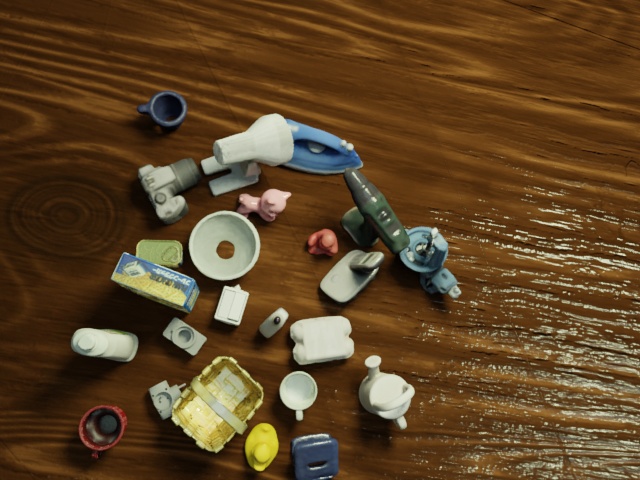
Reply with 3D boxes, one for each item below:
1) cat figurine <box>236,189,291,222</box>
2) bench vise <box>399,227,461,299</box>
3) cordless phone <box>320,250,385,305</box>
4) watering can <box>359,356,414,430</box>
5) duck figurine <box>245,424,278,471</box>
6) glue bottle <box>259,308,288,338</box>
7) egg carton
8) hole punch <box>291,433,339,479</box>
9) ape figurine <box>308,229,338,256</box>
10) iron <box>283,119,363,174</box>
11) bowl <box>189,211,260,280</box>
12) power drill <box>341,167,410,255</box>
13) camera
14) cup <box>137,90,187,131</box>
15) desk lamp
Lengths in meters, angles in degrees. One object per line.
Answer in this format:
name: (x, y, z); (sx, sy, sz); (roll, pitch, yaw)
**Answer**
cat figurine: (-0.138, -0.091, 1.398); (0.128, 0.117, 0.067); (4, 78, -8)
bench vise: (0.285, 0.041, 1.391); (0.207, 0.219, 0.121); (36, 76, -1)
cordless phone: (0.083, 0.083, 1.367); (0.094, 0.185, 0.148); (42, 76, 1)
watering can: (0.153, 0.355, 1.322); (0.173, 0.194, 0.101); (42, 76, 0)
duck figurine: (-0.132, 0.476, 1.307); (0.077, 0.086, 0.104); (12, 78, -7)
glue bottle: (-0.103, 0.188, 1.322); (0.037, 0.173, 0.078); (42, 76, 1)
egg carton: (0.005, 0.241, 1.384); (0.150, 0.069, 0.107); (-7, 80, -11)
hole punch: (-0.008, 0.505, 1.320); (0.109, 0.091, 0.101); (-6, 80, -10)
ape figurine: (0.013, 0.005, 1.418); (0.078, 0.092, 0.076); (41, 76, 0)
iron: (-0.002, -0.241, 1.437); (0.258, 0.141, 0.119); (13, 77, -7)
bowl: (-0.230, 0.019, 1.384); (0.167, 0.074, 0.167); (2, 79, -9)
power drill: (0.117, -0.058, 1.388); (0.076, 0.208, 0.229); (-40, 88, -14)
camera: (-0.351, -0.132, 1.379); (0.137, 0.100, 0.143); (-28, 85, -13)
cup: (-0.384, -0.308, 1.410); (0.118, 0.095, 0.092); (-3, 80, -10)
desk lamp: (-0.175, -0.201, 1.364); (0.203, 0.213, 0.118); (-22, 83, -13)
